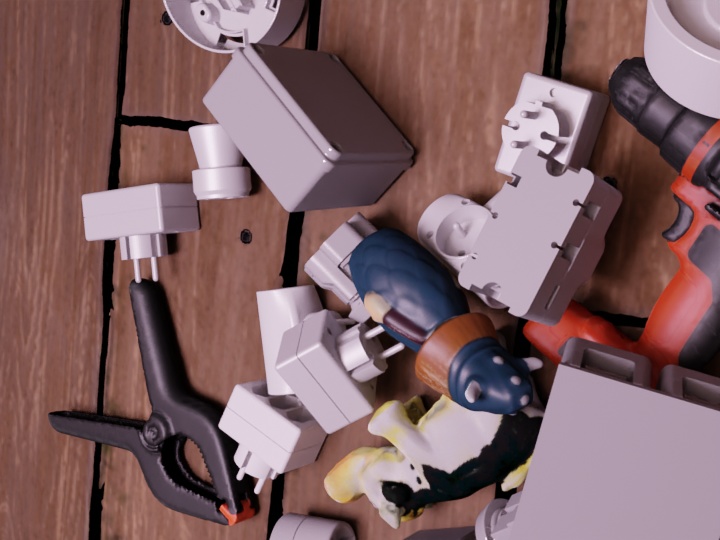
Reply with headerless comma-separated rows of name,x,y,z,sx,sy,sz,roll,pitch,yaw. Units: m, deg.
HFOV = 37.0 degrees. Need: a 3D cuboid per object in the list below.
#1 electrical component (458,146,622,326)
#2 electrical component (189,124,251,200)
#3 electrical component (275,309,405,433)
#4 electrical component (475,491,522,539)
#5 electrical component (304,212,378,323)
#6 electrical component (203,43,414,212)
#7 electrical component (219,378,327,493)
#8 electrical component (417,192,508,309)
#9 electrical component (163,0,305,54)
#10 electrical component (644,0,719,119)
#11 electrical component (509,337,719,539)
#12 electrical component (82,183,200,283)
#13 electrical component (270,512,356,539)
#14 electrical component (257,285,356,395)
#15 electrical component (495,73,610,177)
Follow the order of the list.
electrical component,0.107,-0.018,0.628,0.050,0.056,0.089,30,98,33
electrical component,-0.107,-0.082,0.824,0.045,0.045,0.055,-3,93,31
electrical component,-0.007,0.061,0.736,0.077,0.047,0.065,-29,112,18
electrical component,0.109,0.169,0.707,0.048,0.066,0.055,49,131,-6
electrical component,0.000,0.000,0.753,0.057,0.078,0.058,45,82,2
electrical component,-0.034,-0.098,0.742,0.056,0.109,0.108,-47,70,28
electrical component,-0.071,0.133,0.816,0.066,0.047,0.076,32,107,26
electrical component,0.090,-0.025,0.706,0.079,0.044,0.077,-42,47,-2
electrical component,-0.092,-0.209,0.794,0.099,0.064,0.099,3,95,31
electrical component,0.212,-0.132,0.600,0.108,0.060,0.108,-2,58,3
electrical component,0.145,0.143,0.617,0.105,0.060,0.186,16,109,12
electrical component,-0.175,-0.028,0.868,0.083,0.047,0.075,-5,91,31
electrical component,-0.034,0.210,0.797,0.047,0.055,0.055,-1,93,28
electrical component,-0.036,0.050,0.791,0.079,0.044,0.077,-7,90,31
electrical component,0.113,-0.086,0.672,0.047,0.077,0.065,24,105,28
